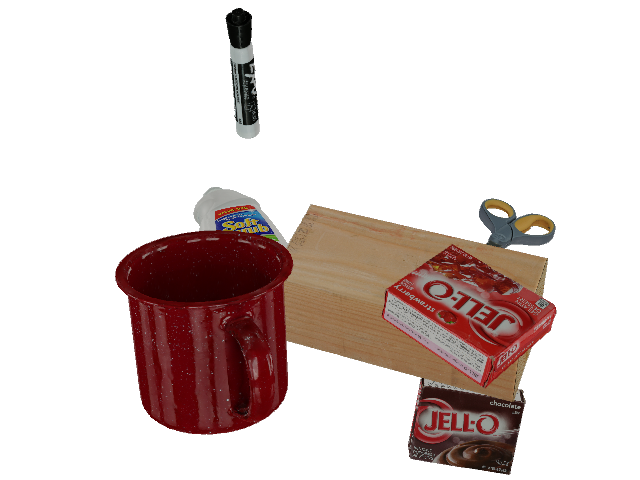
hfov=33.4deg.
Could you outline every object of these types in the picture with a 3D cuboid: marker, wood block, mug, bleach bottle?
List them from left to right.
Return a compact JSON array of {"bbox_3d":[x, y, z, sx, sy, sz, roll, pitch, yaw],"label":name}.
[{"bbox_3d":[-0.053,0.053,0.563,0.093,0.081,0.117,-15,27,-27],"label":"mug"},{"bbox_3d":[-0.095,0.005,1.186,0.102,0.068,0.251,-7,29,-18],"label":"bleach bottle"},{"bbox_3d":[-0.058,-0.126,0.811,0.020,0.020,0.121,0,-39,1],"label":"marker"},{"bbox_3d":[0.074,0.051,0.892,0.206,0.091,0.090,14,49,17],"label":"wood block"}]

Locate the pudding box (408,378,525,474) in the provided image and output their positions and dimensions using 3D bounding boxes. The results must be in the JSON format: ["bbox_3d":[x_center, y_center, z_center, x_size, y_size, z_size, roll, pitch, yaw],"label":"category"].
[{"bbox_3d":[0.157,0.197,1.152,0.113,0.090,0.039,8,21,2],"label":"pudding box"}]

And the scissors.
[{"bbox_3d":[0.182,-0.009,1.162,0.201,0.016,0.096,-13,39,-44],"label":"scissors"}]

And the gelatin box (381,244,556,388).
[{"bbox_3d":[0.097,0.047,0.700,0.089,0.030,0.073,33,45,30],"label":"gelatin box"}]
